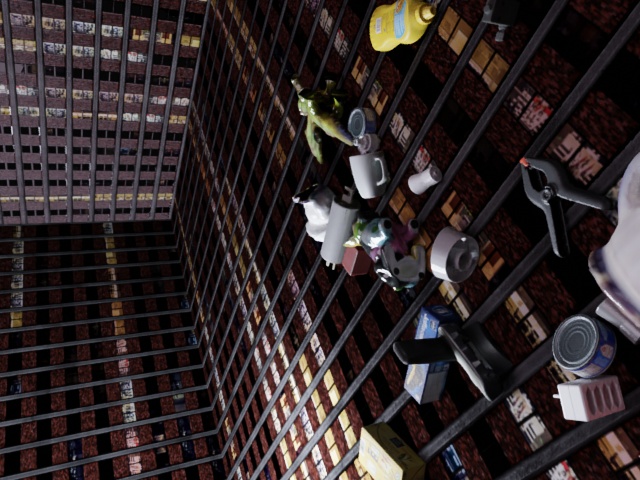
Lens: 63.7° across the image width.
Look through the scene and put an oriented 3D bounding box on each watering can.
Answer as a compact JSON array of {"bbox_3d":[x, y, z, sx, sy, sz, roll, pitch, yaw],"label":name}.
[{"bbox_3d":[0.446,0.047,0.567,0.219,0.104,0.355,114,144,-43],"label":"watering can"}]

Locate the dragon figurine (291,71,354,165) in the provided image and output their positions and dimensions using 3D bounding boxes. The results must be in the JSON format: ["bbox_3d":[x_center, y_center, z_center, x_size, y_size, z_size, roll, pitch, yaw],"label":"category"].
[{"bbox_3d":[0.009,-0.317,1.431,0.237,0.122,0.419,88,166,-51],"label":"dragon figurine"}]

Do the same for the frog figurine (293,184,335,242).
[{"bbox_3d":[0.004,-0.074,1.461,0.137,0.124,0.157,-2,127,55],"label":"frog figurine"}]
